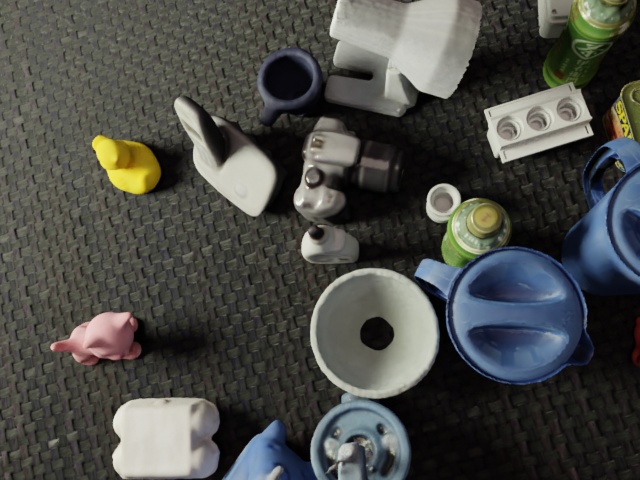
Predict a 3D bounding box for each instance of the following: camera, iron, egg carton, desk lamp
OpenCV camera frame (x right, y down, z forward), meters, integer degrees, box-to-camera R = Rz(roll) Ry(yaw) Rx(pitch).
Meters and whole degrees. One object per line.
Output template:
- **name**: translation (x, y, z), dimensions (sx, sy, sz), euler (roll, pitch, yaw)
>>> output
- **camera**: translation (0.044, -0.093, 0.793), dimensions (0.136, 0.101, 0.143), euler (11, 82, 10)
- **iron**: translation (-0.103, 0.363, 0.717), dimensions (0.118, 0.141, 0.258), euler (36, 87, 13)
- **egg carton**: translation (-0.210, 0.271, 0.785), dimensions (0.150, 0.069, 0.107), euler (-5, 80, 8)
- **desk lamp**: translation (0.098, -0.244, 0.752), dimensions (0.203, 0.214, 0.118), euler (13, 83, 10)

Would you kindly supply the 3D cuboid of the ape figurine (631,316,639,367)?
- **ape figurine**: translation (0.425, 0.131, 0.703), dimensions (0.078, 0.092, 0.076), euler (-41, 77, 0)

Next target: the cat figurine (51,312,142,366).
- **cat figurine**: translation (-0.307, 0.138, 0.797), dimensions (0.127, 0.118, 0.067), euler (-12, 79, 6)

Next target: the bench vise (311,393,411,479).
- **bench vise**: translation (0.060, 0.285, 0.666), dimensions (0.121, 0.220, 0.207), euler (-24, 78, 4)

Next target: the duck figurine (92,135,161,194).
- **duck figurine**: translation (-0.294, -0.118, 0.854), dimensions (0.104, 0.086, 0.077), euler (39, 88, 13)

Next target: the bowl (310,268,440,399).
- **bowl**: translation (0.073, 0.123, 0.765), dimensions (0.167, 0.075, 0.167), euler (-1, 80, 8)

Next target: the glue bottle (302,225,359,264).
- **glue bottle**: translation (0.007, 0.003, 0.745), dimensions (0.078, 0.173, 0.037), euler (0, 80, 9)

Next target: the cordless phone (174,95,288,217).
- **cordless phone**: translation (-0.126, -0.116, 0.778), dimensions (0.147, 0.185, 0.094), euler (37, 88, 13)

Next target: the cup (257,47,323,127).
- **cup**: translation (-0.042, -0.204, 0.827), dimensions (0.091, 0.095, 0.118), euler (29, 86, 12)
